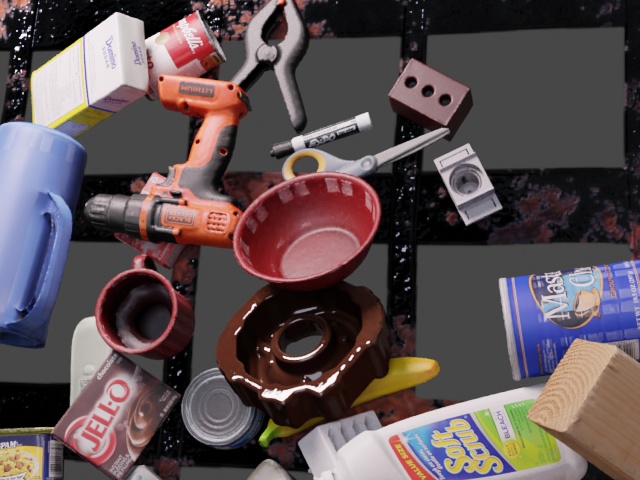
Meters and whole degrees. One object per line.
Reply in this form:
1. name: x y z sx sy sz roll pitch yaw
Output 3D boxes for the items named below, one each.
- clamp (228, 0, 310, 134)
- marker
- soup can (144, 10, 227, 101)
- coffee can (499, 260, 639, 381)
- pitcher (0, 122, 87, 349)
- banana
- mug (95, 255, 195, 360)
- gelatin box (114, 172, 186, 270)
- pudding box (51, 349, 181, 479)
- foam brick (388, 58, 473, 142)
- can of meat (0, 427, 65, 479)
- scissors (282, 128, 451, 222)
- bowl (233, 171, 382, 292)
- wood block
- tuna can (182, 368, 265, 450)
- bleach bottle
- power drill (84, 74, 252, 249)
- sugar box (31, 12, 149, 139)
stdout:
1. clamp: -0.067 -0.206 1.242 0.120 0.039 0.171 3 76 11
2. marker: 0.000 -0.117 1.209 0.121 0.020 0.020 -18 71 8
3. soup can: -0.170 -0.215 1.253 0.102 0.068 0.068 -28 70 5
4. coffee can: 0.253 0.079 1.048 0.140 0.102 0.103 -9 73 11
5. pitcher: -0.337 -0.005 1.199 0.149 0.145 0.243 12 74 1
6. banana: 0.027 0.163 1.101 0.197 0.070 0.037 -25 113 -3
7. mug: -0.187 0.074 1.166 0.093 0.081 0.117 -12 72 9
8. gelatin box: -0.180 -0.022 1.219 0.073 0.030 0.089 29 83 19
9. pudding box: -0.217 0.188 1.140 0.090 0.039 0.113 35 70 -1
10. foam brick: 0.122 -0.154 1.174 0.078 0.051 0.053 30 84 19
11. can of meat: -0.328 0.249 1.163 0.102 0.057 0.084 -5 76 13
12. scissors: 0.039 -0.093 1.177 0.202 0.016 0.096 -37 65 12
13. bowl: -0.007 0.001 1.119 0.162 0.055 0.162 -12 43 11
14. wood block: 0.305 0.186 0.967 0.206 0.090 0.091 35 83 -8
15. tuna can: -0.104 0.180 1.141 0.086 0.033 0.086 -4 74 12
16. bleach bottle: 0.120 0.214 1.018 0.250 0.068 0.102 -14 69 -12
17. power drill: -0.160 -0.087 1.188 0.184 0.057 0.187 8 79 10
18. sugar box: -0.269 -0.183 1.238 0.177 0.048 0.093 -20 69 38
